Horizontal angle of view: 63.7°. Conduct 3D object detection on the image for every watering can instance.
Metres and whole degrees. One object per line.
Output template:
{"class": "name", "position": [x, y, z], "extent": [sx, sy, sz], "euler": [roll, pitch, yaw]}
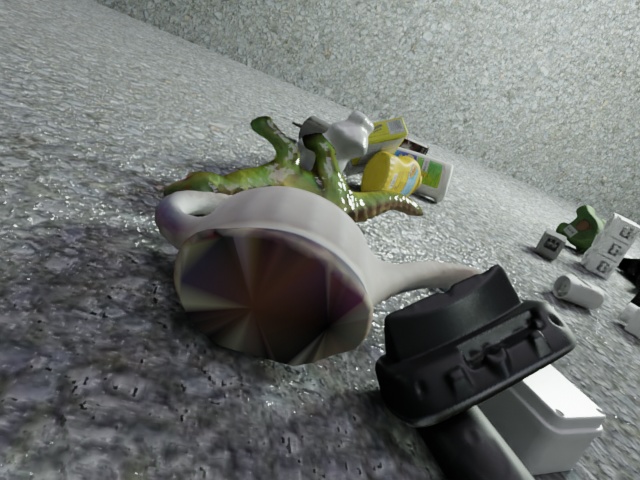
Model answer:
{"class": "watering can", "position": [0.011, 0.024, 0.470], "extent": [0.347, 0.102, 0.228], "euler": [16, 20, -2]}

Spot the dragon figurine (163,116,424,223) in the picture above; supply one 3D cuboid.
{"class": "dragon figurine", "position": [0.002, -0.035, 0.696], "extent": [0.409, 0.119, 0.249], "euler": [15, 37, -20]}

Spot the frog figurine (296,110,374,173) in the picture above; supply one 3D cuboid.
{"class": "frog figurine", "position": [0.014, -0.153, 0.876], "extent": [0.124, 0.157, 0.137], "euler": [35, 21, 34]}
